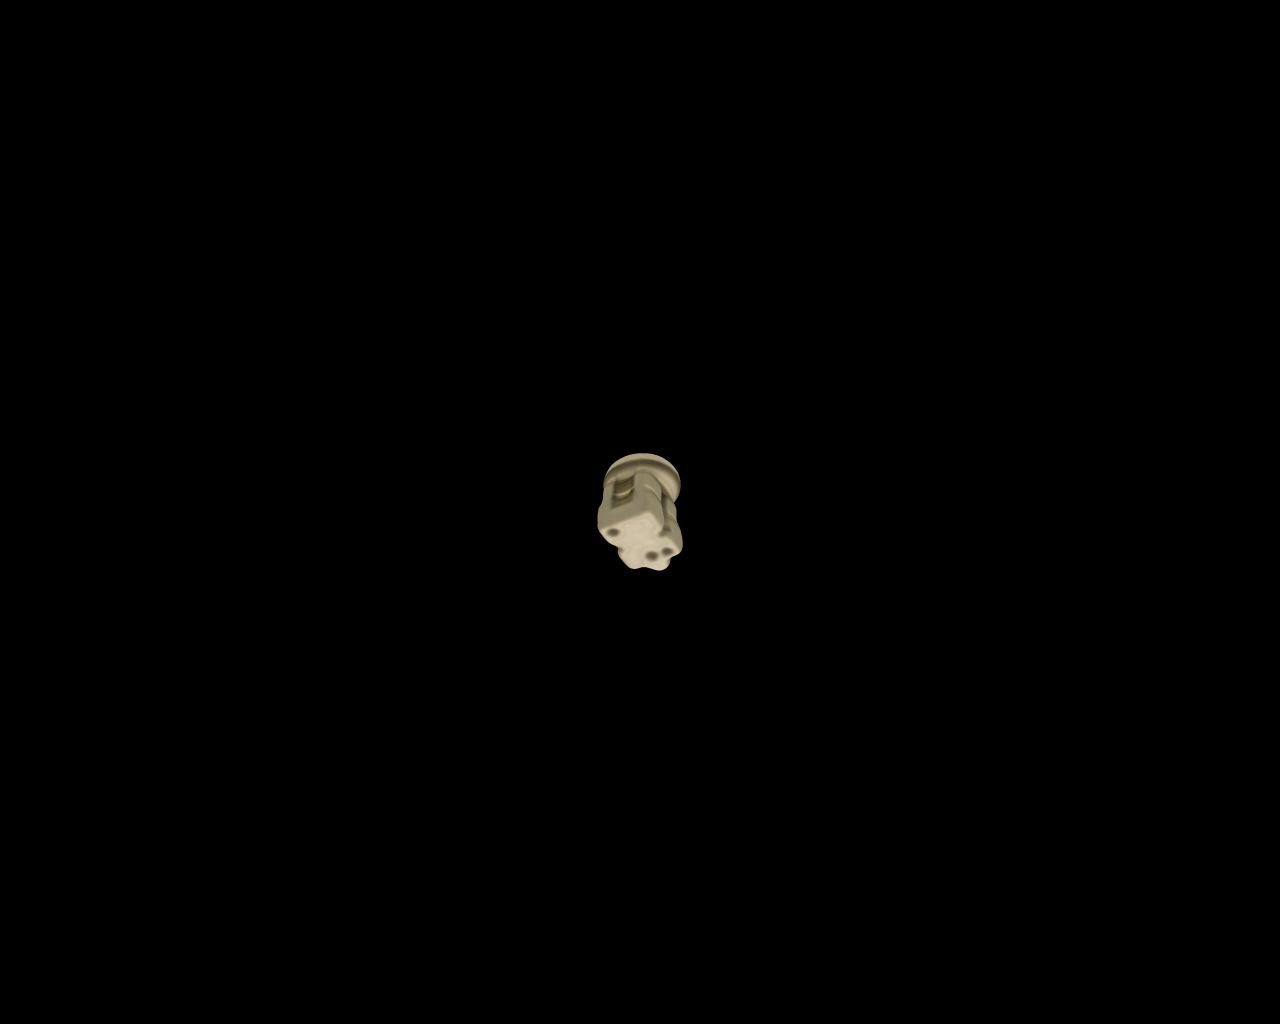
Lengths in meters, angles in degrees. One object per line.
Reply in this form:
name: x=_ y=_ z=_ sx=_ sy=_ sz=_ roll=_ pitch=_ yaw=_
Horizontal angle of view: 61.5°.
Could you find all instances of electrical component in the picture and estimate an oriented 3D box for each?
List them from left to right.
electrical component: x=0.001 y=-0.003 z=0.650 sx=0.048 sy=0.055 sz=0.066 roll=-19 pitch=-46 yaw=19
